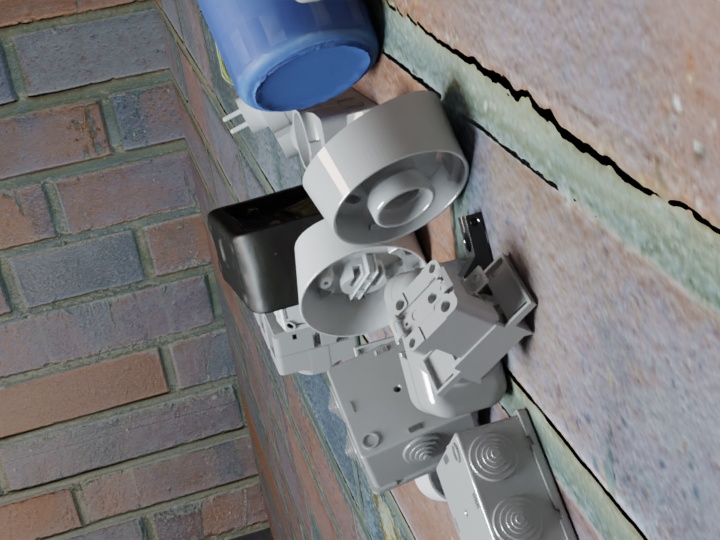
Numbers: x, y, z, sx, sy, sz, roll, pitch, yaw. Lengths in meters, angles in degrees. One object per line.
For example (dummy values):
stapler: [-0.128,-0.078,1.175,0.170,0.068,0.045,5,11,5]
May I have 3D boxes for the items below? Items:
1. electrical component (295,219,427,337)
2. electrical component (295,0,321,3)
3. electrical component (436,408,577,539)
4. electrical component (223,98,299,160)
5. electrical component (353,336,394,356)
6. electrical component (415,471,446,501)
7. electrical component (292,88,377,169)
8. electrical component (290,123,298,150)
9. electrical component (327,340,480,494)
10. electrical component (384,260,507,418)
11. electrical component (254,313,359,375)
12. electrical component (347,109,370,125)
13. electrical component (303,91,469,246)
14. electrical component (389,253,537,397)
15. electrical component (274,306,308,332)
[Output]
electrical component: [0.000,0.000,0.794,0.099,0.099,0.064,99,160,-63]
electrical component: [-0.015,-0.204,0.683,0.057,0.078,0.058,0,105,57]
electrical component: [0.087,0.145,0.670,0.099,0.048,0.099,100,153,-64]
electrical component: [-0.093,-0.152,1.011,0.052,0.074,0.138,63,-178,34]
electrical component: [0.026,0.102,0.931,0.064,0.042,0.081,-162,57,-75]
electrical component: [0.063,0.151,0.807,0.081,0.043,0.043,130,125,-76]
electrical component: [-0.020,-0.109,0.856,0.089,0.056,0.050,-130,28,-65]
electrical component: [-0.035,-0.129,0.938,0.081,0.043,0.043,142,113,-78]
electrical component: [0.031,0.096,0.760,0.048,0.100,0.099,69,177,-48]
electrical component: [0.055,0.044,0.686,0.059,0.054,0.095,162,93,-79]
electrical component: [-0.065,0.047,1.178,0.150,0.089,0.061,-122,21,-57]
electrical component: [0.005,-0.070,0.745,0.044,0.079,0.077,-24,-78,-60]
electrical component: [0.015,-0.062,0.651,0.099,0.099,0.064,96,151,-60]
electrical component: [0.055,0.028,0.611,0.081,0.064,0.042,-48,41,23]
electrical component: [-0.054,0.020,1.075,0.061,0.096,0.061,-148,45,-74]
